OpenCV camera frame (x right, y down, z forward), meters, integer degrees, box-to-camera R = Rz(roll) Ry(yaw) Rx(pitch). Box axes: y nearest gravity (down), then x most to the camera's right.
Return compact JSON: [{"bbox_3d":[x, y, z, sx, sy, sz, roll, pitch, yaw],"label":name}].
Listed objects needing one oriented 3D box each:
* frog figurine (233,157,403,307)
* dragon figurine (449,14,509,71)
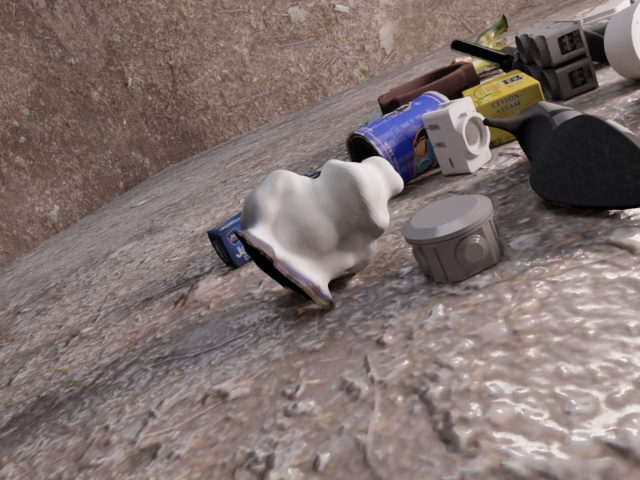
[{"bbox_3d":[0.002,-0.026,0.526,0.161,0.138,0.121,-51,-5,-17],"label":"frog figurine"},{"bbox_3d":[0.384,-0.454,1.324,0.241,0.122,0.415,-27,7,22],"label":"dragon figurine"}]
